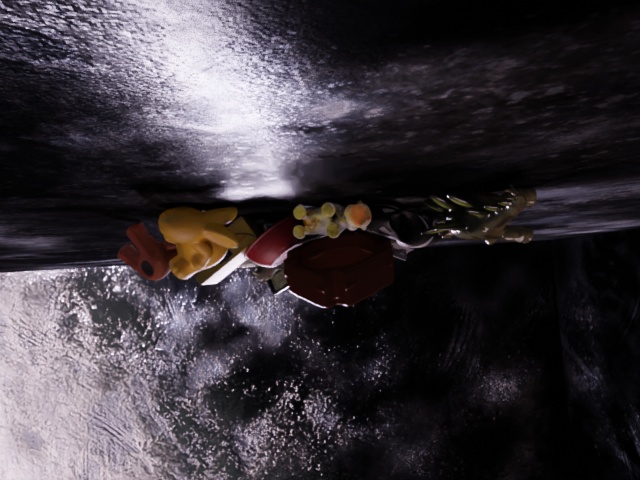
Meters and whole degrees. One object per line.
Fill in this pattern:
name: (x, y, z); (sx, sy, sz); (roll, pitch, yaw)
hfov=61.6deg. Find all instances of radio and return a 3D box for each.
radio: (-0.098, 0.066, 1.613); (0.073, 0.131, 0.229); (-28, 175, -39)

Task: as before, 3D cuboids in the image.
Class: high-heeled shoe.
high-heeled shoe: (0.197, -0.028, 1.168); (0.249, 0.086, 0.145); (11, 179, -25)

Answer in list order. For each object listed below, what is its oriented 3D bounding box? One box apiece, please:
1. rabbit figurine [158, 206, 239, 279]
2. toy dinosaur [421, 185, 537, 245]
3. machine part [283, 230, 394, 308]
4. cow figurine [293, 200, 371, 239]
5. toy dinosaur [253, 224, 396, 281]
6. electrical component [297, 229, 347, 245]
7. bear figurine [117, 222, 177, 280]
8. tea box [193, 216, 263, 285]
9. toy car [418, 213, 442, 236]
rabbit figurine: (-0.231, -0.007, 1.002); (0.162, 0.122, 0.173); (-7, 157, 8)
toy dinosaur: (0.309, -0.045, 1.035); (0.199, 0.105, 0.471); (0, 171, -8)
machine part: (0.041, 0.058, 1.140); (0.201, 0.087, 0.202); (-24, -156, -33)
cow figurine: (0.036, -0.041, 1.051); (0.168, 0.068, 0.098); (-2, -177, 32)
toy dinosaur: (0.002, 0.000, 1.334); (0.405, 0.131, 0.192); (-16, 165, 31)
electrical component: (0.003, -0.029, 1.164); (0.119, 0.047, 0.075); (-16, 176, -1)
bear figurine: (-0.336, 0.005, 1.224); (0.196, 0.132, 0.120); (-43, 173, -48)
tea box: (-0.208, 0.026, 1.216); (0.169, 0.068, 0.098); (-37, 171, 6)
toy car: (0.259, -0.043, 1.365); (0.089, 0.053, 0.202); (16, -177, 23)
